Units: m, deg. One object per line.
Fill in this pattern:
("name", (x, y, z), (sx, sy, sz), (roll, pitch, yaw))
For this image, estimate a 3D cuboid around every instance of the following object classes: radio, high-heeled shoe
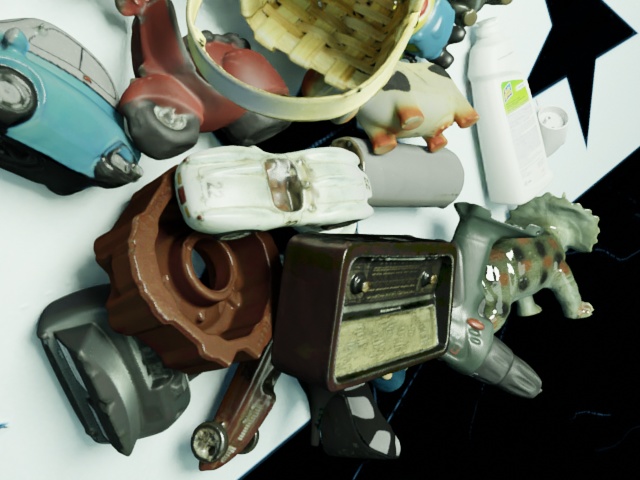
("radio", (0.057, 0.060, 0.541), (0.229, 0.073, 0.131), (1, 96, -53))
("high-heeled shoe", (0.042, 0.196, 0.682), (0.248, 0.086, 0.145), (40, 48, -52))

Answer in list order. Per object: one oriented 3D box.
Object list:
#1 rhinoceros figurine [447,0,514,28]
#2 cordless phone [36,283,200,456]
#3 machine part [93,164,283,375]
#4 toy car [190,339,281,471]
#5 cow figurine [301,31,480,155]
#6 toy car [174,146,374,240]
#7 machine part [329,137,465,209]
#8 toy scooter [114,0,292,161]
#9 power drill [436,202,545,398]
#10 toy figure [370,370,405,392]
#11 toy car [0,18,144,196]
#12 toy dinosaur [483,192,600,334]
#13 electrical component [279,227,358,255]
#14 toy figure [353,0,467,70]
("rhinoceros figurine", (0.157, -0.335, 0.600), (0.073, 0.112, 0.190), (-29, 136, 2))
("cordless phone", (-0.144, 0.089, 0.500), (0.184, 0.089, 0.146), (-34, 119, -40))
("machine part", (-0.105, 0.026, 0.466), (0.179, 0.056, 0.179), (35, 44, -43))
("toy car", (-0.065, 0.148, 0.562), (0.202, 0.053, 0.089), (-66, 159, -7))
("cow figurine", (0.065, -0.157, 0.561), (0.195, 0.085, 0.127), (-9, 66, -38))
("toy car", (-0.029, -0.044, 0.479), (0.202, 0.056, 0.073), (-7, 77, -37))
("machine part", (0.088, -0.075, 0.628), (0.243, 0.079, 0.079), (-1, 102, -39))
("toy scooter", (-0.103, -0.143, 0.454), (0.184, 0.075, 0.135), (-26, 90, -54))
("power drill", (0.205, 0.067, 0.681), (0.232, 0.086, 0.207), (23, 98, 3))
("toy figure", (0.063, 0.123, 0.666), (0.058, 0.064, 0.154), (-42, 125, -26))
("toy car", (-0.200, -0.101, 0.384), (0.161, 0.109, 0.103), (28, 65, -47))
("toy dinosaur", (0.266, 0.048, 0.780), (0.405, 0.131, 0.192), (-19, 99, -27))
("electrical component", (-0.001, -0.002, 0.596), (0.075, 0.048, 0.119), (-55, 129, -15))
("toy figure", (0.086, -0.251, 0.582), (0.180, 0.089, 0.082), (21, 73, -48))
